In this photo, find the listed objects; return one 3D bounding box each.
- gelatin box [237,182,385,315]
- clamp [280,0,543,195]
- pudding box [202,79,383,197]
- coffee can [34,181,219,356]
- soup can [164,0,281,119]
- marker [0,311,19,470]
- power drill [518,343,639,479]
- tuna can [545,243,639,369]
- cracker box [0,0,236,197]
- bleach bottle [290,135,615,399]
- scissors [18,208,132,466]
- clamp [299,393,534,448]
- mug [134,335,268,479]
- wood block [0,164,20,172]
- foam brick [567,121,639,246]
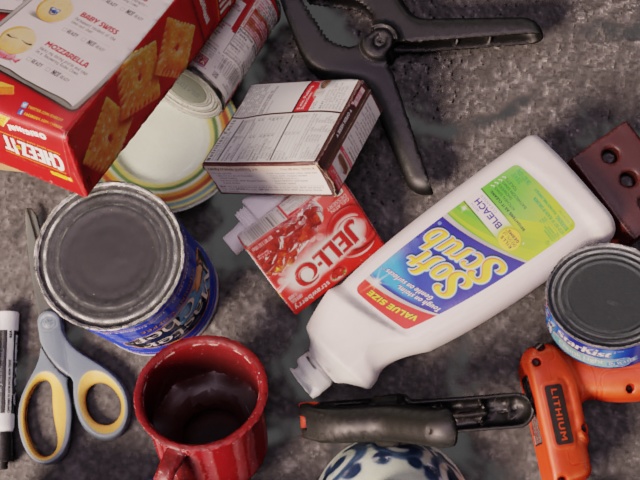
[{"bbox_3d":[-0.005,0.001,0.803,0.089,0.030,0.073,-37,121,-3],"label":"gelatin box"},{"bbox_3d":[0.048,-0.142,0.848,0.210,0.036,0.164,27,82,12],"label":"clamp"},{"bbox_3d":[-0.022,-0.077,0.802,0.114,0.039,0.090,2,52,38],"label":"pudding box"},{"bbox_3d":[-0.135,0.025,0.772,0.103,0.140,0.103,-1,77,4],"label":"coffee can"},{"bbox_3d":[-0.082,-0.154,0.833,0.068,0.068,0.102,23,65,9],"label":"soup can"},{"bbox_3d":[-0.243,0.115,0.822,0.020,0.020,0.121,-3,77,4],"label":"marker"},{"bbox_3d":[0.247,0.128,0.761,0.187,0.057,0.184,-11,73,-1],"label":"power drill"},{"bbox_3d":[0.201,0.046,0.744,0.086,0.034,0.086,-5,54,7],"label":"tuna can"},{"bbox_3d":[-0.179,-0.148,0.750,0.164,0.072,0.213,20,57,17],"label":"cracker box"},{"bbox_3d":[0.089,0.035,0.792,0.251,0.068,0.102,-38,75,-2],"label":"bleach bottle"},{"bbox_3d":[-0.191,0.073,0.830,0.096,0.016,0.202,1,78,4],"label":"scissors"},{"bbox_3d":[0.050,0.126,0.740,0.172,0.120,0.039,-10,78,28],"label":"clamp"},{"bbox_3d":[-0.084,0.137,0.755,0.093,0.081,0.117,14,53,14],"label":"mug"},{"bbox_3d":[-0.295,-0.113,0.842,0.206,0.091,0.090,7,78,6],"label":"wood block"},{"bbox_3d":[0.227,-0.039,0.802,0.053,0.051,0.078,-34,77,-4],"label":"foam brick"}]
